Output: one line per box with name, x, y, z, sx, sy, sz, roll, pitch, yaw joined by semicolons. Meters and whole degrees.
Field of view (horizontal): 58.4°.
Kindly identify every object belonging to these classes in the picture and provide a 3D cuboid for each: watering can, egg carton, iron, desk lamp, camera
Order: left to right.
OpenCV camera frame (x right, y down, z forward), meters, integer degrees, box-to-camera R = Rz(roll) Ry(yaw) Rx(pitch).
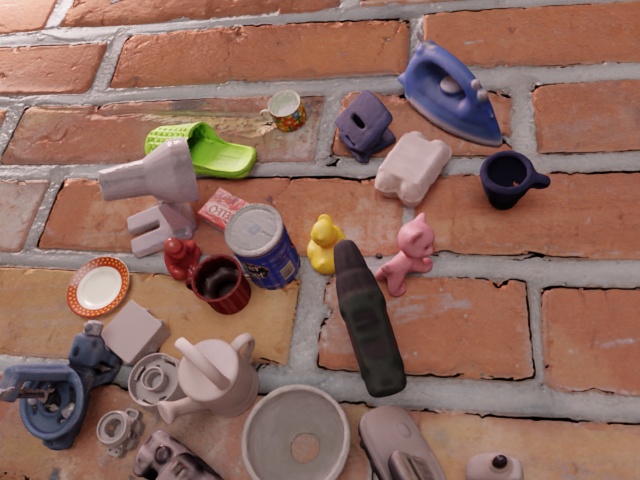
desk lamp;-0.304;-0.081;1.075;0.203;0.214;0.117;-22;59;-1
camera;-0.237;0.384;0.868;0.142;0.101;0.137;30;71;25
watering can;-0.173;0.214;0.894;0.100;0.194;0.173;15;66;20
egg carton;0.176;-0.137;1.088;0.107;0.069;0.150;27;70;24
iron;0.266;-0.300;1.118;0.119;0.142;0.257;-37;60;-9

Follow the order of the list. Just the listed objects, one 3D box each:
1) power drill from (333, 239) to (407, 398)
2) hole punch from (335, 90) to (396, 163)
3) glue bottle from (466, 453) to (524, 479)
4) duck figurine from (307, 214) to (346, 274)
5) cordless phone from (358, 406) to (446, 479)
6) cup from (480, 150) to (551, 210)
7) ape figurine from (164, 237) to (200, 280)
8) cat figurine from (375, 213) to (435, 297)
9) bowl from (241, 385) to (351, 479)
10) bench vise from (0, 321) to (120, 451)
power drill;0.075;0.137;0.876;0.075;0.209;0.229;-18;59;2
hole punch;0.088;-0.227;1.145;0.101;0.091;0.108;-31;60;-6
glue bottle;0.237;0.307;0.767;0.078;0.173;0.037;3;62;14
duck figurine;0.010;0.004;1.036;0.077;0.086;0.104;-2;61;11
cordless phone;0.108;0.293;0.795;0.094;0.185;0.147;-31;60;-6
cup;0.342;-0.095;1.014;0.117;0.095;0.092;12;64;18
ape figurine;-0.265;0.028;1.077;0.076;0.092;0.078;32;72;26
cat figurine;0.150;0.020;0.978;0.128;0.118;0.067;-41;61;-12
bowl;-0.032;0.313;0.879;0.167;0.075;0.167;-5;60;9
bench vise;-0.437;0.221;0.932;0.121;0.220;0.207;-4;61;10
